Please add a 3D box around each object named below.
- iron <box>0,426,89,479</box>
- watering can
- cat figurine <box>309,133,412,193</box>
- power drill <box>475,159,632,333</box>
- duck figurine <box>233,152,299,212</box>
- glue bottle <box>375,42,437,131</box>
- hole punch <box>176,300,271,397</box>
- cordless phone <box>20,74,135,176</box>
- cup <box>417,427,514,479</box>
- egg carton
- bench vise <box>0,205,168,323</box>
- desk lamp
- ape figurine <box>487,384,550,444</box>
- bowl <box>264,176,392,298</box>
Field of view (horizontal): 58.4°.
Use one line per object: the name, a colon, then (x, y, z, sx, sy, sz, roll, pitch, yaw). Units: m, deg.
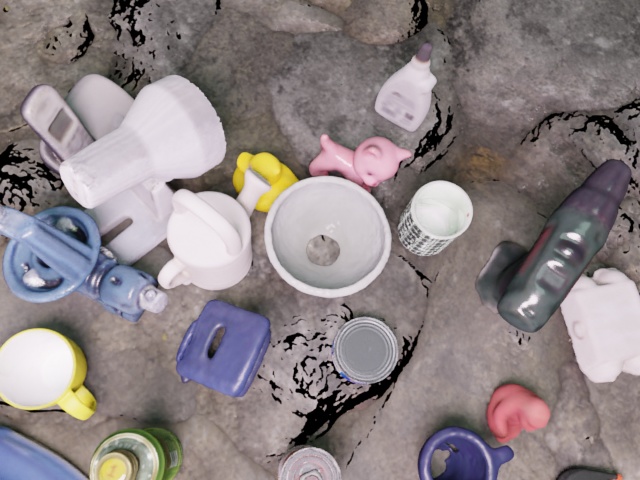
iron: (-0.319, 0.292, 0.608, 0.258, 0.141, 0.119, 26, 72, 2)
watering can: (-0.131, -0.015, 0.699, 0.101, 0.194, 0.173, 19, 71, 0)
cat figurine: (0.055, -0.114, 0.792, 0.128, 0.117, 0.067, 22, 71, 1)
power drill: (0.283, 0.020, 0.730, 0.075, 0.208, 0.230, 34, 72, 5)
duck figurine: (-0.070, -0.086, 0.785, 0.104, 0.086, 0.077, 27, 72, 2)
glue bottle: (0.129, -0.220, 0.805, 0.078, 0.173, 0.037, 32, 72, 4)
hole punch: (-0.121, 0.135, 0.708, 0.101, 0.091, 0.109, 22, 71, 1)
cordless phone: (-0.303, -0.159, 0.729, 0.094, 0.185, 0.148, 19, 71, 0)
cup: (0.167, 0.271, 0.697, 0.118, 0.095, 0.091, -13, 75, -10)
egg carton: (0.389, 0.115, 0.785, 0.107, 0.069, 0.150, -10, 74, -10)
bench vise: (-0.277, 0.014, 0.659, 0.207, 0.219, 0.121, 7, 72, -4)
desk lamp: (-0.216, -0.076, 0.698, 0.118, 0.213, 0.203, 44, 73, 8)
ape figurine: (0.257, 0.219, 0.725, 0.078, 0.092, 0.076, 2, 72, -6)
bowl: (0.007, 0.003, 0.773, 0.167, 0.074, 0.167, 2, 72, -6)
